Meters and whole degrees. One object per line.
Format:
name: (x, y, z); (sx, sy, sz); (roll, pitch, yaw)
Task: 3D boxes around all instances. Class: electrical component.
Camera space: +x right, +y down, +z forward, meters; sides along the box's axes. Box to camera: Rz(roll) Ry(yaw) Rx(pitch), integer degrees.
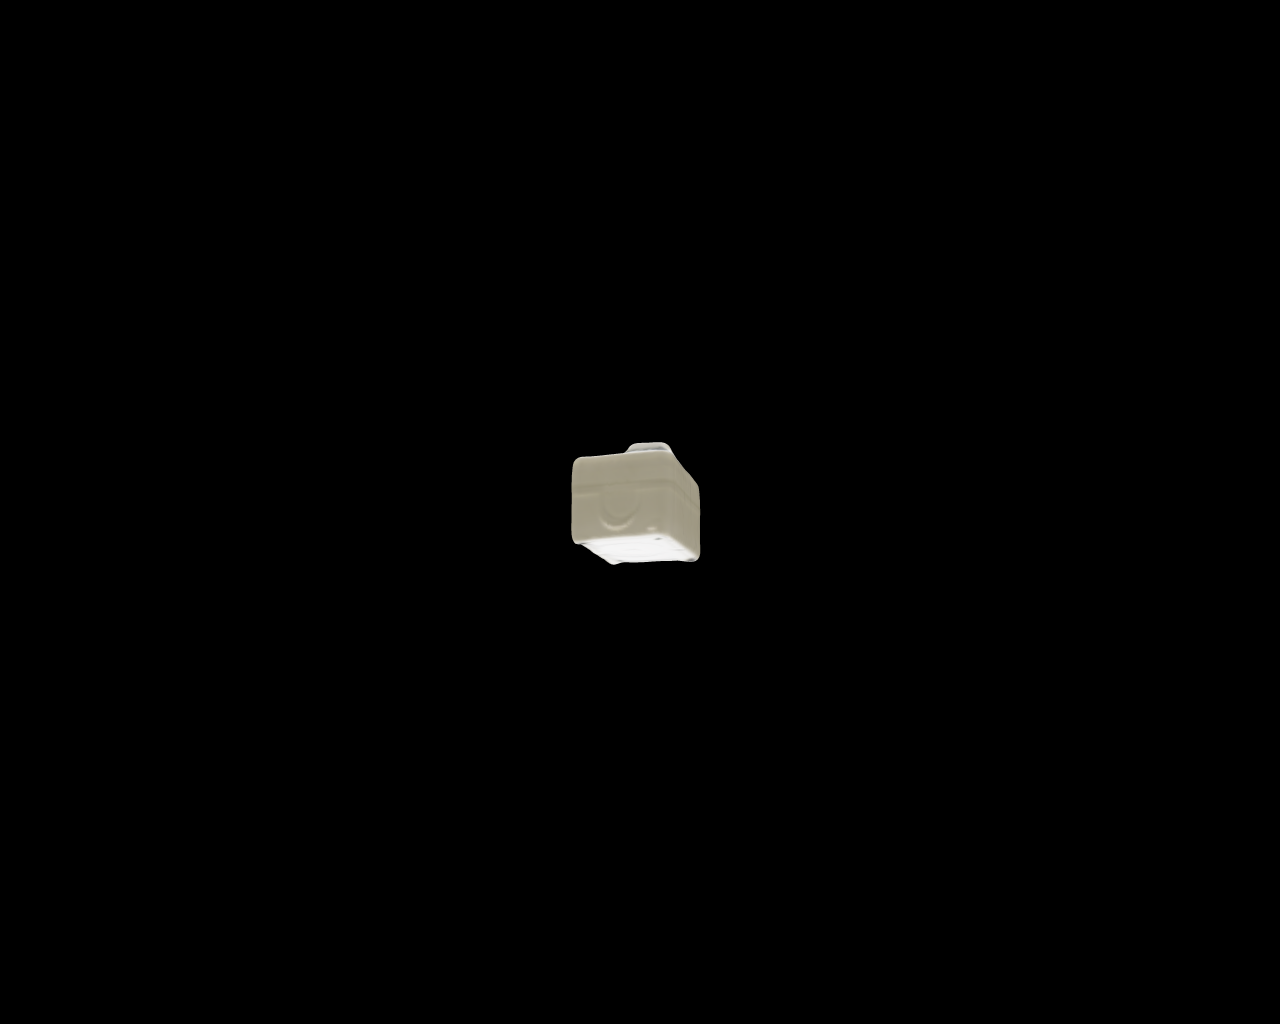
electrical component: (0.001, -0.003, 0.650); (0.062, 0.061, 0.096); (-4, -14, 15)
